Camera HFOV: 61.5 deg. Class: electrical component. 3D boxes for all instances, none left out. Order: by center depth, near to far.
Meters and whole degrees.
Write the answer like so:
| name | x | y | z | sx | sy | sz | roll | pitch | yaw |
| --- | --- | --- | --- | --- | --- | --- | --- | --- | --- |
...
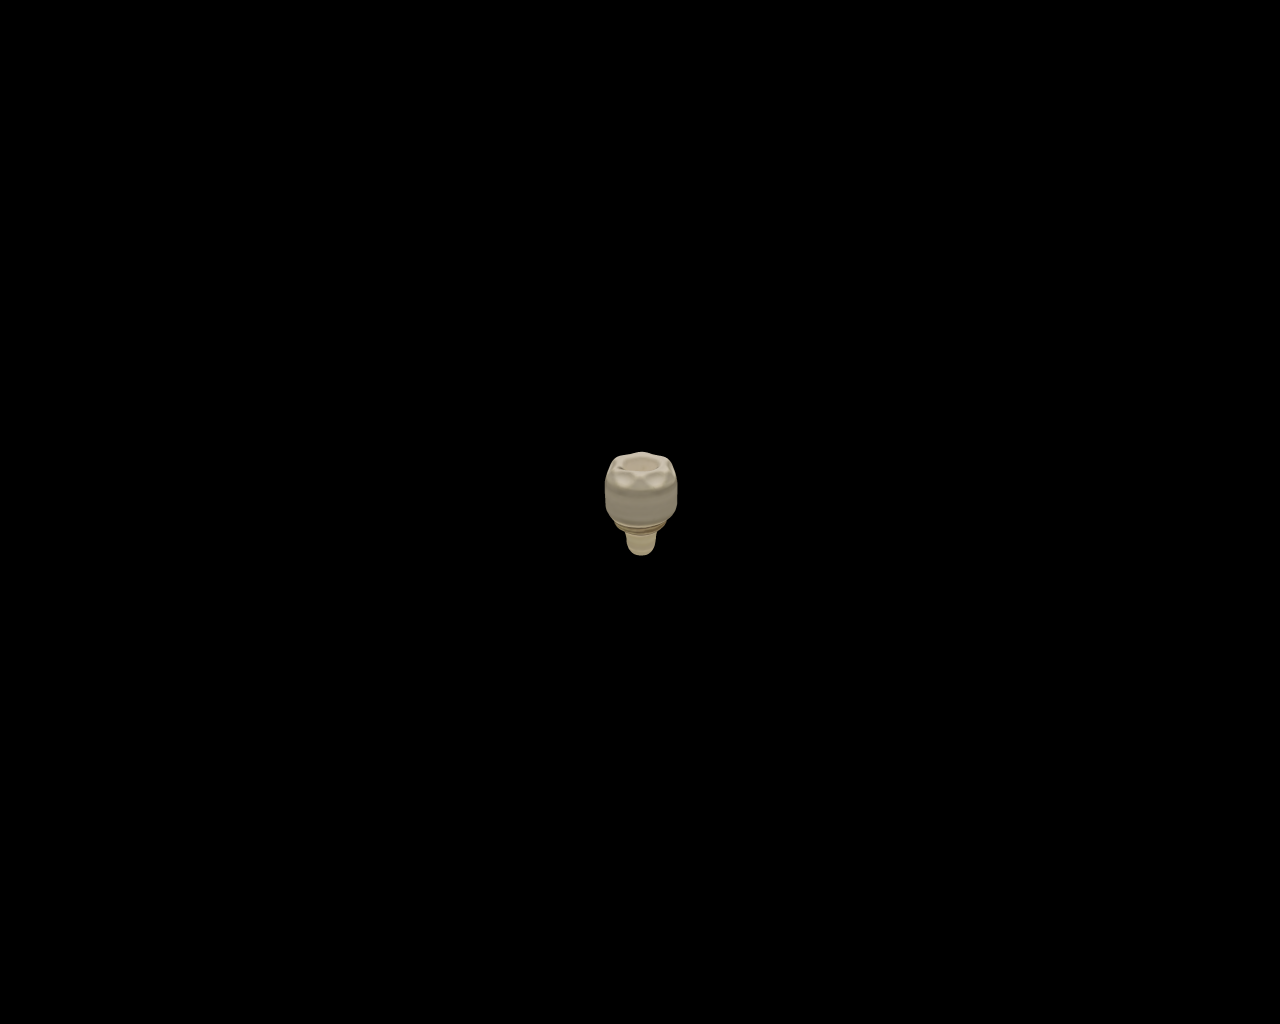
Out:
| name | x | y | z | sx | sy | sz | roll | pitch | yaw |
| --- | --- | --- | --- | --- | --- | --- | --- | --- | --- |
| electrical component | 0.001 | -0.003 | 0.650 | 0.043 | 0.062 | 0.043 | 0 | 27 | 0 |
